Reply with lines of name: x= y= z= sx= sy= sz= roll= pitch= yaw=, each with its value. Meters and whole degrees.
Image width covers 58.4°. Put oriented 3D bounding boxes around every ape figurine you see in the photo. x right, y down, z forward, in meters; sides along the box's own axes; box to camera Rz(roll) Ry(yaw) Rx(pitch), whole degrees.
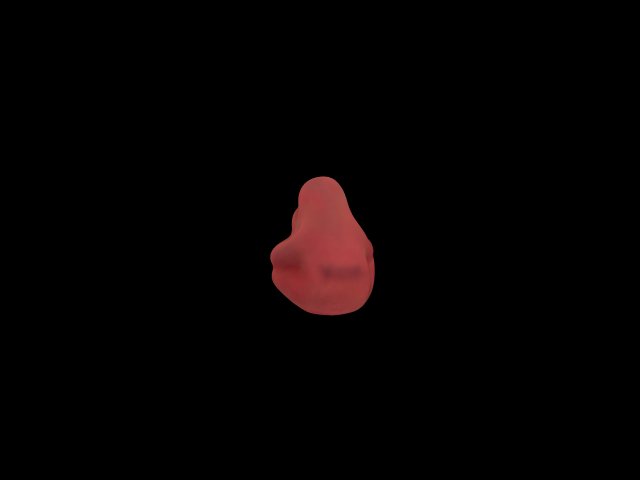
ape figurine: x=0.004 y=0.001 z=0.400 sx=0.078 sy=0.092 sz=0.076 roll=-2 pitch=12 yaw=-11
